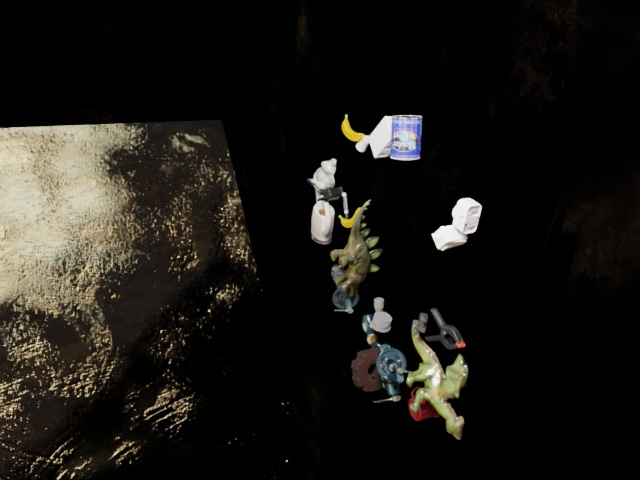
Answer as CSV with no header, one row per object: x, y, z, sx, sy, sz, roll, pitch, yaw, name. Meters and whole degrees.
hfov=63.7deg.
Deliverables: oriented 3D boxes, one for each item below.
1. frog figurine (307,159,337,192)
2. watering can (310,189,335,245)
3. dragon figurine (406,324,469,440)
0.033,-0.304,2.393,0.158,0.121,0.139,-52,27,9,frog figurine
0.008,-0.125,2.481,0.355,0.104,0.219,-106,19,-54,watering can
0.407,0.449,1.727,0.239,0.121,0.418,-31,52,46,dragon figurine
